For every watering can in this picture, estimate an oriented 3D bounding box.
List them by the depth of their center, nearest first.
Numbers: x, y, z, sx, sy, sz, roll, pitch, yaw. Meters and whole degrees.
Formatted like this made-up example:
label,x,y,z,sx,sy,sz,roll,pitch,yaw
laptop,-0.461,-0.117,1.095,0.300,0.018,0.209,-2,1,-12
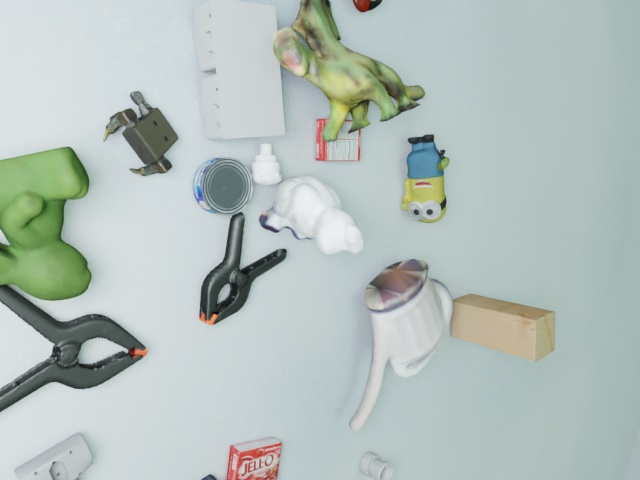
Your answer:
label,x,y,z,sx,sy,sz,roll,pitch,yaw
watering can,0.148,0.181,0.994,0.353,0.104,0.221,-39,117,-32

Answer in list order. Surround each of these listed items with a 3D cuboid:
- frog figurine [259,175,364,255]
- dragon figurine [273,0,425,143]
label,x,y,z,sx,sy,sz,roll,pitch,yaw
frog figurine,0.002,-0.041,0.810,0.135,0.159,0.124,41,68,-36
dragon figurine,0.054,-0.303,0.856,0.241,0.121,0.417,62,36,-10
